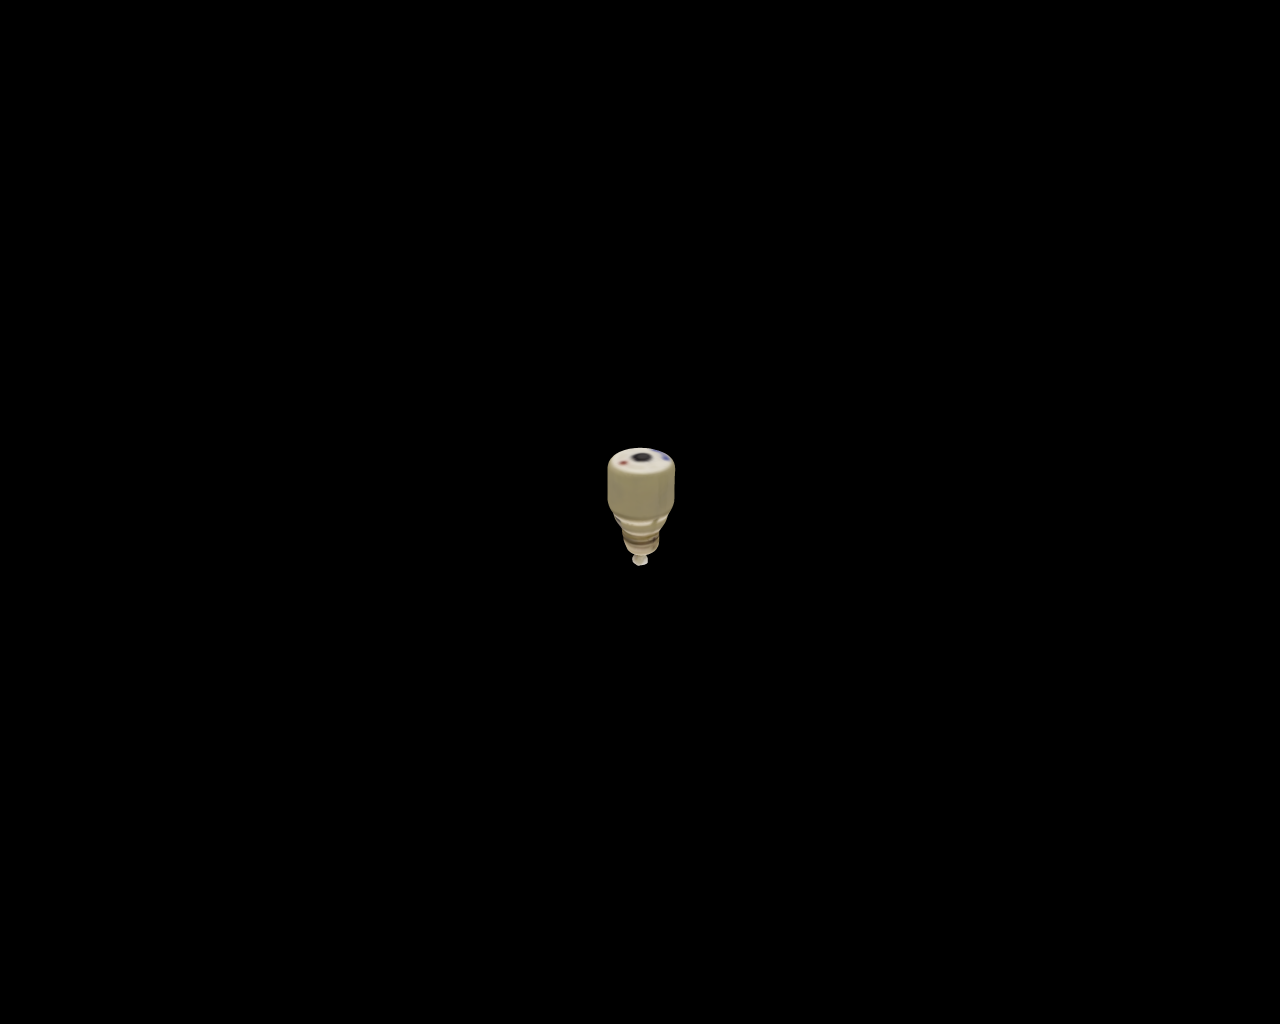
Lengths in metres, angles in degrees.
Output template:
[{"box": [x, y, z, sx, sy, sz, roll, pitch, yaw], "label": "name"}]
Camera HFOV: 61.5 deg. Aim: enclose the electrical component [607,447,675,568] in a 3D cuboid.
[{"box": [0.001, -0.003, 0.650, 0.040, 0.078, 0.040, 0, 28, 0], "label": "electrical component"}]
